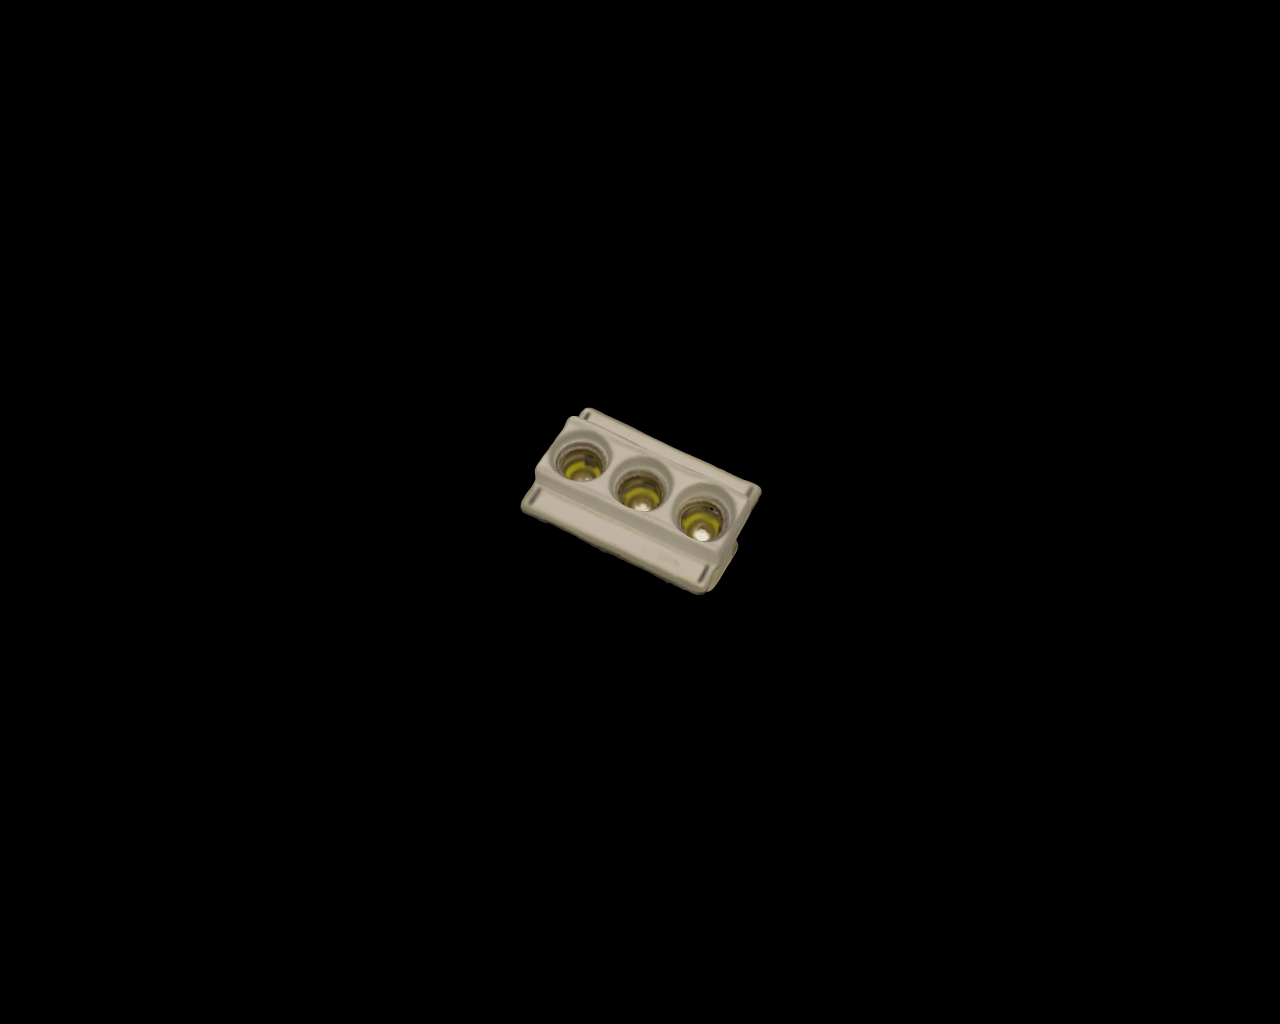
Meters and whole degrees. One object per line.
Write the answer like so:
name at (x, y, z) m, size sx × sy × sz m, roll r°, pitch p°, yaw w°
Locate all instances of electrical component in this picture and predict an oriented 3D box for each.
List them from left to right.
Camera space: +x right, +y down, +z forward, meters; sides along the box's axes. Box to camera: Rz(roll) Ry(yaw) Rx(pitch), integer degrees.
electrical component at (0.001, -0.003, 0.650) m, size 0.121 × 0.079 × 0.063 m, roll 25°, pitch -27°, yaw 14°
